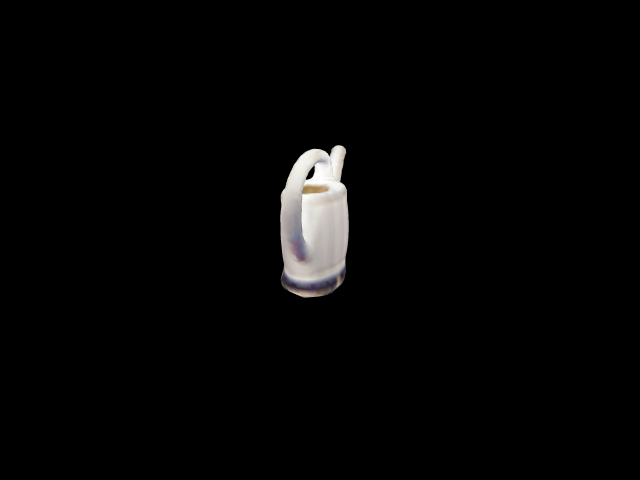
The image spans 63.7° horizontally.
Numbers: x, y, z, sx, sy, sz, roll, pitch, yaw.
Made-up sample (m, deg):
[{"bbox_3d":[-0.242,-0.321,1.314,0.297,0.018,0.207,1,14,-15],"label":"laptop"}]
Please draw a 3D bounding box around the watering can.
[{"bbox_3d":[0.003,-0.043,0.850,0.104,0.221,0.352,4,17,14],"label":"watering can"}]
